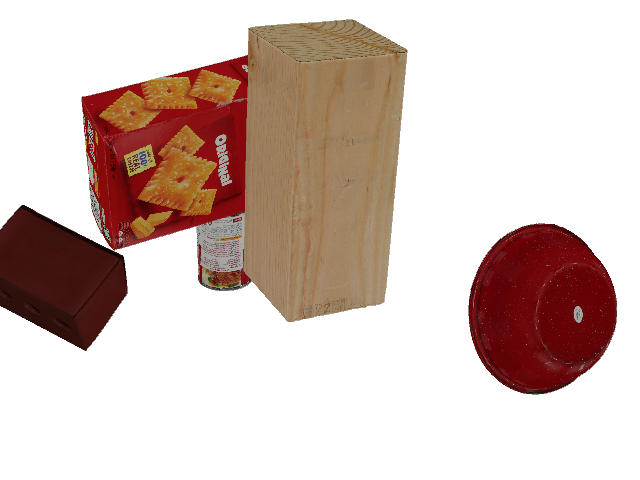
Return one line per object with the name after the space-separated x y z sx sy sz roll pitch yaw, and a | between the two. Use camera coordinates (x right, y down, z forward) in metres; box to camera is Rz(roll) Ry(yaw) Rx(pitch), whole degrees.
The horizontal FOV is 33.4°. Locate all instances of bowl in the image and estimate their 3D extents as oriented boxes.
0.218 0.065 0.980 0.161 0.162 0.055 0 2 -26 | bowl

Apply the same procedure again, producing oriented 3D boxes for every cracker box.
-0.123 -0.089 1.069 0.213 0.072 0.164 -17 -36 -21 | cracker box

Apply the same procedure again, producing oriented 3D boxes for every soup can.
-0.116 0.000 1.291 0.068 0.102 0.068 1 26 -1 | soup can

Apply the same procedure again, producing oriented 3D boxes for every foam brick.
-0.170 0.024 0.680 0.078 0.051 0.053 26 -29 11 | foam brick

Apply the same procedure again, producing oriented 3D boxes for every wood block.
0.000 -0.054 0.816 0.090 0.206 0.091 -10 29 -24 | wood block
